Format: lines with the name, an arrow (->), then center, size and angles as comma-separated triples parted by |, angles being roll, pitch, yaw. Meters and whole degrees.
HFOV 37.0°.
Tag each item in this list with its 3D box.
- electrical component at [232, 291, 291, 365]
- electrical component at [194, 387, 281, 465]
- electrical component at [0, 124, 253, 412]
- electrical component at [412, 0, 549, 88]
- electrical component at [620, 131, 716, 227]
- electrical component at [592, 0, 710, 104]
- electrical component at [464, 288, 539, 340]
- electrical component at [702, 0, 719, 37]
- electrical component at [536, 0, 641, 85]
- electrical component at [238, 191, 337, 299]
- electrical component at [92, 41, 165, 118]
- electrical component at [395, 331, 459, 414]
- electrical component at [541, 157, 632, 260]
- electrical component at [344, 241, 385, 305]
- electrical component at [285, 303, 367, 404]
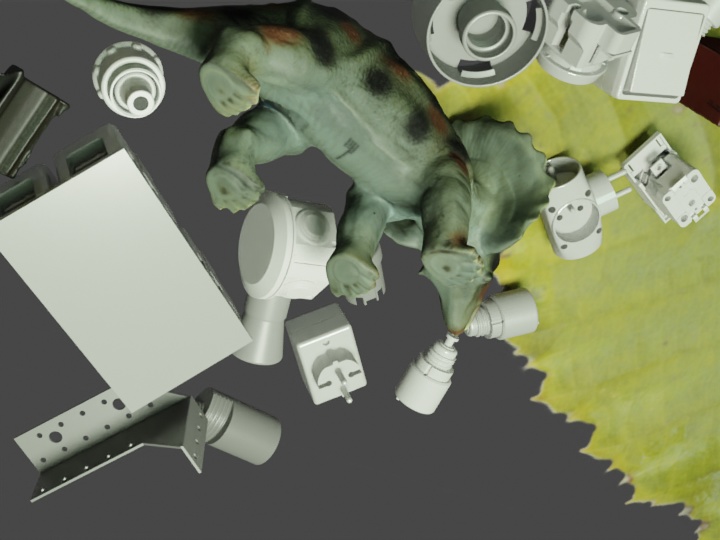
electrical component -> -0.076, 0.037, 0.851 | 0.044, 0.044, 0.065 | 6, 112, -25
electrical component -> -0.110, 0.127, 0.888 | 0.081, 0.043, 0.043 | 30, 104, -32
electrical component -> -0.172, 0.000, 0.778 | 0.105, 0.060, 0.186 | -31, 125, -3
electrical component -> 0.088, -0.186, 0.786 | 0.099, 0.064, 0.099 | -6, 131, -7
electrical component -> 0.262, -0.072, 0.908 | 0.042, 0.063, 0.081 | -44, 125, 5
electrical component -> 0.224, -0.181, 0.830 | 0.062, 0.061, 0.096 | 0, 118, -22
electrical component -> 0.117, 0.041, 0.930 | 0.078, 0.040, 0.040 | -12, 122, -15
electrical component -> 0.271, -0.202, 0.853 | 0.035, 0.035, 0.061 | 28, 107, -32
electrical component -> 0.166, -0.177, 0.805 | 0.058, 0.078, 0.057 | -20, 147, -33
electrical component -> -0.055, -0.017, 0.805 | 0.051, 0.080, 0.080 | 7, 116, -31
electrical component -> -0.151, -0.121, 0.715 | 0.048, 0.062, 0.048 | -10, 122, -16
electrical component -> 0.062, 0.089, 0.936 | 0.040, 0.040, 0.078 | 19, 110, -30
electrical component -> 0.189, -0.058, 0.895 | 0.079, 0.044, 0.077 | -25, 125, 1
electrical component -> 0.000, 0.000, 0.861 | 0.040, 0.040, 0.046 | -21, 130, -9
electrical component -> -0.022, 0.078, 0.874 | 0.047, 0.076, 0.065 | -21, 124, -9
